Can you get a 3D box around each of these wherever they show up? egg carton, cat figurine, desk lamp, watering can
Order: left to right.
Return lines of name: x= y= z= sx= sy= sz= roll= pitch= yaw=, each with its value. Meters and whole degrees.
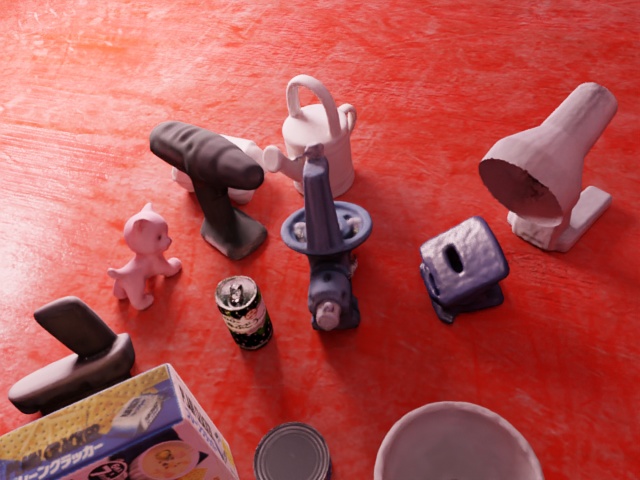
cat figurine: x=-0.254 y=0.015 z=0.811 sx=0.067 sy=0.118 sz=0.128 roll=18 pitch=56 yaw=22
egg carton: x=-0.161 y=-0.118 z=0.934 sx=0.150 sy=0.069 sz=0.107 roll=13 pitch=55 yaw=19
watering can: x=-0.008 y=-0.154 z=0.859 sx=0.100 sy=0.194 sz=0.173 roll=14 pitch=55 yaw=19
desk lamp: x=0.301 y=-0.083 z=0.741 sx=0.203 sy=0.214 sz=0.117 roll=-40 pitch=56 yaw=-21

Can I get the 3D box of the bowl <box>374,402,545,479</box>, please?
bowl: x=0.139 y=0.257 z=0.584 sx=0.167 sy=0.075 sz=0.167 roll=-4 pitch=51 yaw=6

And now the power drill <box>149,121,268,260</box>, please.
power drill: x=-0.142 y=-0.071 z=0.804 sx=0.228 sy=0.209 sz=0.076 roll=32 pitch=63 yaw=29

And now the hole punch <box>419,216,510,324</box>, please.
hole punch: x=0.183 y=0.037 z=0.743 sx=0.101 sy=0.091 sz=0.108 roll=-14 pitch=51 yaw=-2

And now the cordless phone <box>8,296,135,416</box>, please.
cordless phone: x=-0.312 y=0.135 z=0.681 sx=0.148 sy=0.185 sz=0.094 roll=-26 pitch=52 yaw=-12

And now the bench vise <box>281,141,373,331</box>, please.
bench vise: x=0.018 y=-0.001 z=0.716 sx=0.121 sy=0.220 sz=0.207 roll=-19 pitch=51 yaw=-6
